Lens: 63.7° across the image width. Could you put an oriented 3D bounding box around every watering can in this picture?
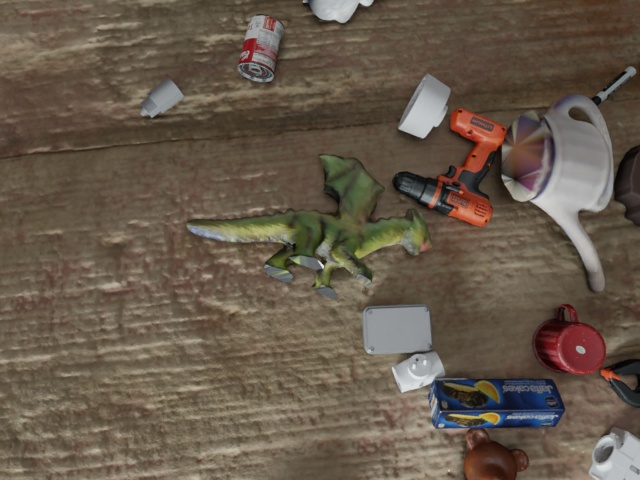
[{"bbox_3d":[0.421,-0.089,0.886,0.224,0.103,0.350,6,83,-22],"label":"watering can"}]

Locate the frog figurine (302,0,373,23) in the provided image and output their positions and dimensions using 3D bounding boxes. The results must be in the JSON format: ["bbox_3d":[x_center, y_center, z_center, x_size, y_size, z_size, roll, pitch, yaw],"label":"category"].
[{"bbox_3d":[0.055,-0.475,0.960,0.159,0.125,0.135,10,113,-8],"label":"frog figurine"}]

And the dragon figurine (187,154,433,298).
[{"bbox_3d":[0.003,-0.045,0.900,0.410,0.120,0.247,22,63,1],"label":"dragon figurine"}]
